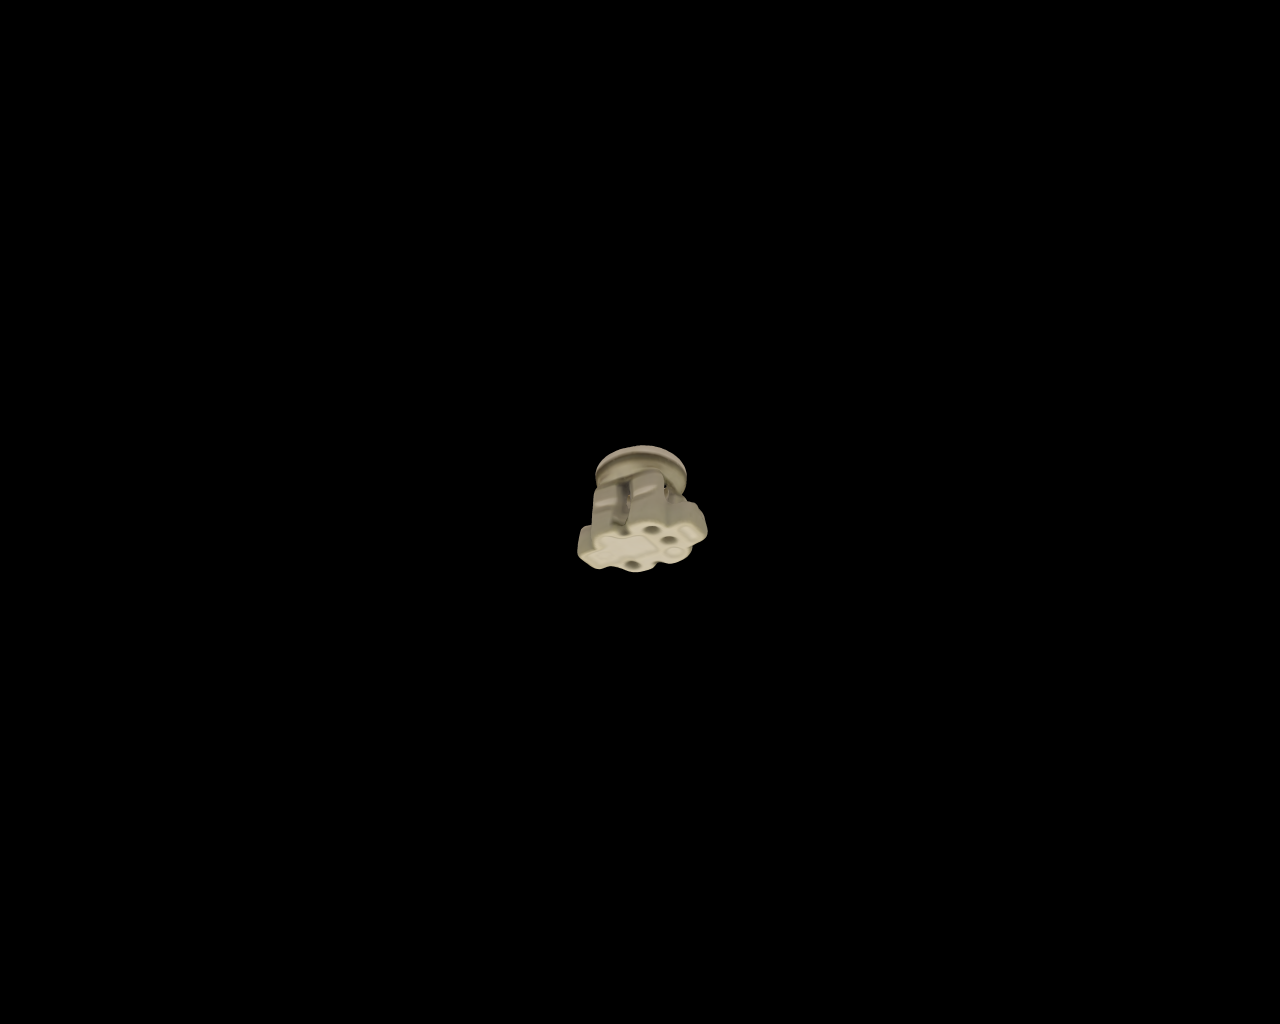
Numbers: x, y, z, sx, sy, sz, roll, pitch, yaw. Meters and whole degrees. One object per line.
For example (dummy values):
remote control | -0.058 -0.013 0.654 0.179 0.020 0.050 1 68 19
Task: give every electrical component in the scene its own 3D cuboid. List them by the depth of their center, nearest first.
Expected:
electrical component | 0.001 -0.003 0.650 0.078 0.057 0.058 -17 -36 24
